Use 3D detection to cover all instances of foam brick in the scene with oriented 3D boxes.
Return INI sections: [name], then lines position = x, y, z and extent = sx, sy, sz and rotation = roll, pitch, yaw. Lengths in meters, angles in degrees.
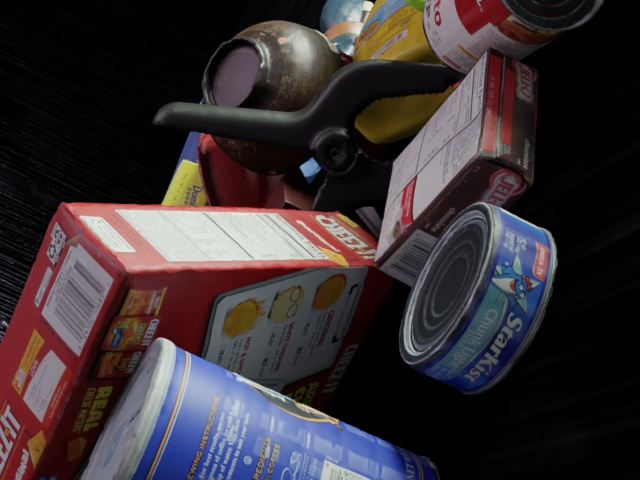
[foam brick]
position = -0.005, 0.001, 0.753
extent = 0.051, 0.078, 0.053
rotation = -58, 13, 18

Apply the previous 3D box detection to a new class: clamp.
[clamp]
position = 0.003, -0.062, 0.687
extent = 0.210, 0.164, 0.036
rotation = -35, 1, 13

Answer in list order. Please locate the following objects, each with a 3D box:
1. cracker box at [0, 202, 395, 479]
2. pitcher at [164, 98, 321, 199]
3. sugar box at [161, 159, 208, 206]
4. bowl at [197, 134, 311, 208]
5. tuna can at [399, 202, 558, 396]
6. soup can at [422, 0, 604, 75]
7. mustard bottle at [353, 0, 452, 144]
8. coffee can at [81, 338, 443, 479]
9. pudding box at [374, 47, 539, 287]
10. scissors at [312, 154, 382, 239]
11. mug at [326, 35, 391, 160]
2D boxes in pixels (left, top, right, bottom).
[cracker box]
position = -0.072, 0.063, 0.598
extent = 0.072, 0.213, 0.164
rotation = 42, 116, 33
[pitcher]
position = -0.097, -0.026, 1.105
extent = 0.243, 0.149, 0.145
rotation = -59, 28, 35
[sugar box]
position = -0.086, 0.007, 0.938
extent = 0.093, 0.048, 0.176
rotation = -67, -26, -10
[bowl]
position = -0.037, -0.022, 0.851
extent = 0.055, 0.162, 0.162
rotation = -22, 25, 11
[tuna can]
position = 0.071, 0.026, 0.494
extent = 0.086, 0.033, 0.086
rotation = -59, 13, 23
[soup can]
position = 0.106, -0.136, 0.597
extent = 0.068, 0.068, 0.102
rotation = -67, 12, -11
[mustard bottle]
position = 0.067, -0.147, 0.784
extent = 0.096, 0.058, 0.191
rotation = -37, 23, 24
[coffee can]
position = -0.030, 0.119, 0.478
extent = 0.103, 0.140, 0.103
rotation = -59, 14, 23
[pudding box]
position = 0.076, -0.038, 0.593
extent = 0.114, 0.039, 0.090
rotation = -49, 20, 45
[scissors]
position = 0.012, -0.079, 0.759
extent = 0.202, 0.016, 0.096
rotation = 39, 105, 43
[mug]
position = 0.016, -0.107, 0.869
extent = 0.093, 0.081, 0.117
rotation = -63, 13, 5
